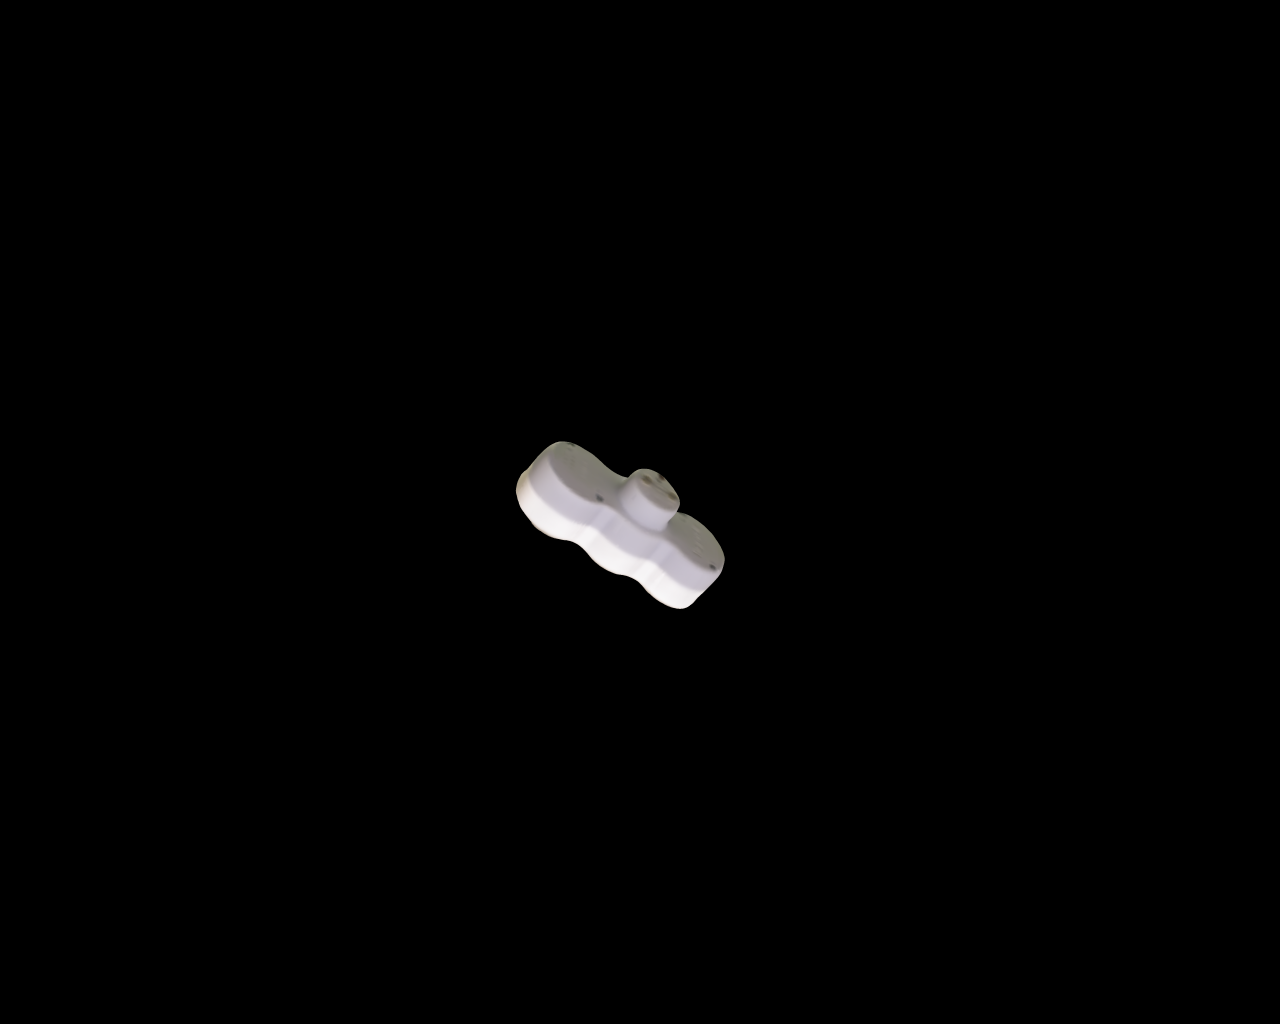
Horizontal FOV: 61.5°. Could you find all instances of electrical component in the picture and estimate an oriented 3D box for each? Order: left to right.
[{"bbox_3d":[0.001,-0.003,0.650,0.138,0.073,0.052,33,29,-21],"label":"electrical component"}]
